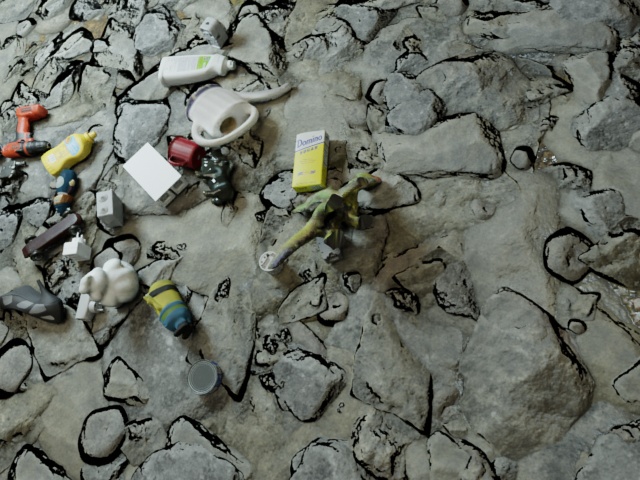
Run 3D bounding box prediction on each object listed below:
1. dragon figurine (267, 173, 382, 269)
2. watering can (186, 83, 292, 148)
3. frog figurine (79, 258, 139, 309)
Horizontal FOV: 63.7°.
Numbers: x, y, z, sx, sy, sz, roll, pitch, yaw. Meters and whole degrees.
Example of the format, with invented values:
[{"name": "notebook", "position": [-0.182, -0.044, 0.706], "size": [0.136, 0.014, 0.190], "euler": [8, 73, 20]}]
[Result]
[{"name": "dragon figurine", "position": [0.004, -0.068, 1.346], "size": [0.413, 0.121, 0.244], "euler": [-32, 18, -14]}, {"name": "watering can", "position": [-0.269, -0.415, 1.600], "size": [0.227, 0.352, 0.101], "euler": [35, -24, 26]}, {"name": "frog figurine", "position": [-0.580, 0.115, 1.423], "size": [0.122, 0.140, 0.157], "euler": [0, -20, 14]}]
